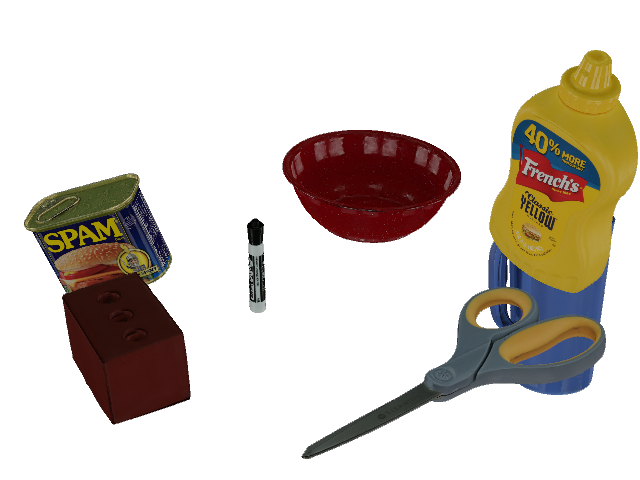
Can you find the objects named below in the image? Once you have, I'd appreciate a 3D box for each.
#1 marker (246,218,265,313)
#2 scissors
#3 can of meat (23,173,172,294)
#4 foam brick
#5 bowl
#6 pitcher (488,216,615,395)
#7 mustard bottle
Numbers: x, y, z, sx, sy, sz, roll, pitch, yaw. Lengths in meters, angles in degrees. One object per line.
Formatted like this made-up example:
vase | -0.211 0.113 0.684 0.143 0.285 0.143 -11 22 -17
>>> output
marker | -0.073 0.029 1.210 0.020 0.121 0.020 0 33 0
scissors | 0.069 0.070 0.623 0.201 0.016 0.096 -13 32 -16
can of meat | -0.188 0.000 0.917 0.102 0.084 0.057 -14 31 14
foam brick | -0.121 0.066 0.664 0.052 0.051 0.078 -18 37 -26
bowl | 0.045 -0.043 0.973 0.162 0.055 0.162 2 30 -1
pitcher | 0.300 0.077 1.397 0.149 0.243 0.144 5 21 15
mustard bottle | 0.181 -0.055 0.780 0.058 0.192 0.096 -28 53 -29
